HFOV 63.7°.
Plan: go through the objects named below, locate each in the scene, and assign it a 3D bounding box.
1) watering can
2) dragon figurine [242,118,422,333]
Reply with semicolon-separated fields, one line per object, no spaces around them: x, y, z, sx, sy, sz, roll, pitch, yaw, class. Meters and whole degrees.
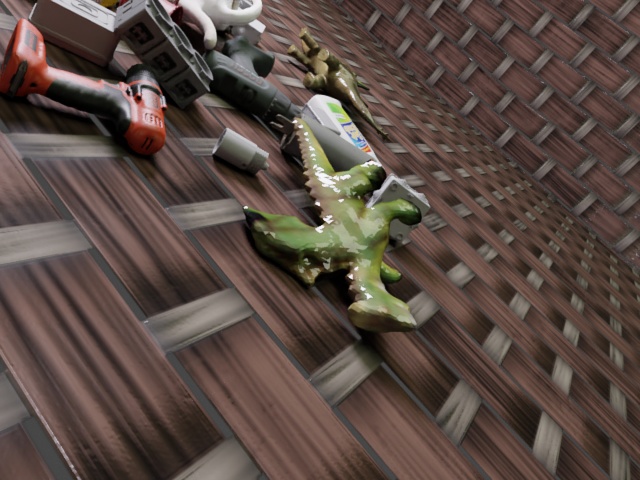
-0.242;-0.472;1.024;0.224;0.101;0.356;17;38;0;watering can
0.002;-0.036;0.717;0.244;0.120;0.416;-10;52;-48;dragon figurine
